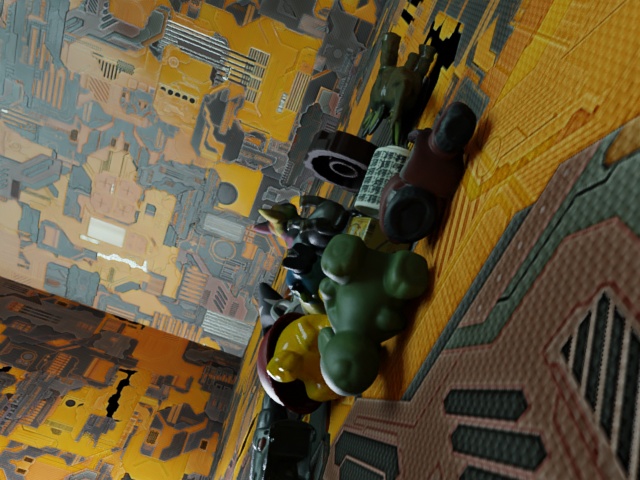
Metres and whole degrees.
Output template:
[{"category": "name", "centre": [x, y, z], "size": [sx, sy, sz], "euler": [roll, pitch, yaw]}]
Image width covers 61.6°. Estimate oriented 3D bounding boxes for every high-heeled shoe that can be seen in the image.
[{"category": "high-heeled shoe", "centre": [-0.112, 0.229, 1.192], "size": [0.086, 0.248, 0.145], "euler": [-17, 13, 32]}]

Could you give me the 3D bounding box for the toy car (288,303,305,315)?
[{"category": "toy car", "centre": [-0.022, 0.168, 1.002], "size": [0.162, 0.103, 0.109], "euler": [-80, 13, -48]}]

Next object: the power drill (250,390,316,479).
[{"category": "power drill", "centre": [-0.071, 0.338, 0.883], "size": [0.207, 0.086, 0.232], "euler": [137, 143, -60]}]

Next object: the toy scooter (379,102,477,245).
[{"category": "toy scooter", "centre": [0.128, -0.086, 0.671], "size": [0.135, 0.075, 0.183], "euler": [-93, 28, -72]}]

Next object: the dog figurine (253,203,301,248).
[{"category": "dog figurine", "centre": [-0.055, 0.002, 1.267], "size": [0.108, 0.219, 0.191], "euler": [113, 175, -52]}]

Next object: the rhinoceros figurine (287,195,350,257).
[{"category": "rhinoceros figurine", "centre": [-0.002, -0.003, 0.938], "size": [0.190, 0.112, 0.073], "euler": [109, 160, -53]}]

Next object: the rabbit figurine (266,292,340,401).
[{"category": "rabbit figurine", "centre": [0.026, 0.139, 0.791], "size": [0.173, 0.122, 0.162], "euler": [-44, 14, 43]}]

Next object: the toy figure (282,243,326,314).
[{"category": "toy figure", "centre": [-0.004, 0.083, 0.903], "size": [0.082, 0.089, 0.180], "euler": [-36, -39, -11]}]

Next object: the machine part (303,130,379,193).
[{"category": "machine part", "centre": [0.054, -0.156, 1.083], "size": [0.179, 0.179, 0.056], "euler": [134, 157, -74]}]

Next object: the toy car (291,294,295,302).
[{"category": "toy car", "centre": [-0.025, 0.111, 1.315], "size": [0.202, 0.073, 0.056], "euler": [-82, 10, -61]}]

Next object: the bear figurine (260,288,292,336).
[{"category": "bear figurine", "centre": [-0.068, 0.187, 1.363], "size": [0.196, 0.120, 0.132], "euler": [-23, -86, -64]}]

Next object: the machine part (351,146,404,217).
[{"category": "machine part", "centre": [0.103, -0.093, 0.898], "size": [0.139, 0.039, 0.084], "euler": [-58, 22, -13]}]

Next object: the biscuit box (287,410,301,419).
[{"category": "biscuit box", "centre": [-0.066, 0.321, 1.062], "size": [0.059, 0.063, 0.202], "euler": [-84, 16, -68]}]

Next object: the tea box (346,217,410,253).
[{"category": "tea box", "centre": [0.074, 0.019, 0.806], "size": [0.170, 0.068, 0.098], "euler": [-140, 70, -82]}]

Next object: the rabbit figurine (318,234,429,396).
[{"category": "rabbit figurine", "centre": [0.038, 0.101, 0.633], "size": [0.159, 0.121, 0.170], "euler": [108, -179, -61]}]

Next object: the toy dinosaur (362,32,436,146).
[{"category": "toy dinosaur", "centre": [0.145, -0.281, 1.026], "size": [0.471, 0.105, 0.198], "euler": [-59, -17, -76]}]

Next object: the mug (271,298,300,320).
[{"category": "mug", "centre": [-0.053, 0.166, 1.105], "size": [0.080, 0.110, 0.107], "euler": [-59, -8, 31]}]
